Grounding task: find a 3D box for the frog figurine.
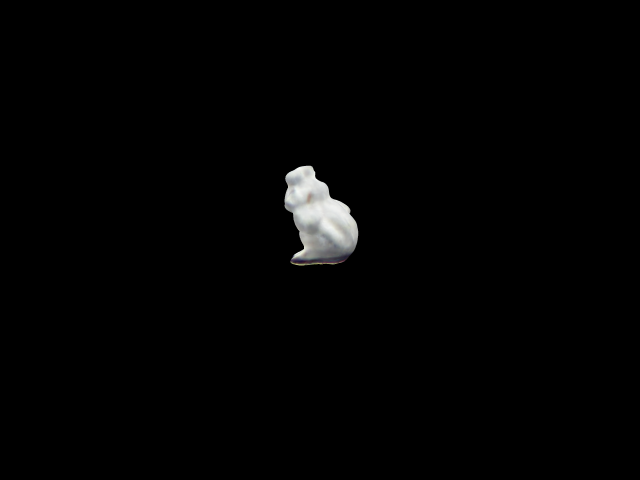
[{"bbox_3d":[0.003,-0.043,0.850,0.123,0.158,0.138,6,11,36],"label":"frog figurine"}]
